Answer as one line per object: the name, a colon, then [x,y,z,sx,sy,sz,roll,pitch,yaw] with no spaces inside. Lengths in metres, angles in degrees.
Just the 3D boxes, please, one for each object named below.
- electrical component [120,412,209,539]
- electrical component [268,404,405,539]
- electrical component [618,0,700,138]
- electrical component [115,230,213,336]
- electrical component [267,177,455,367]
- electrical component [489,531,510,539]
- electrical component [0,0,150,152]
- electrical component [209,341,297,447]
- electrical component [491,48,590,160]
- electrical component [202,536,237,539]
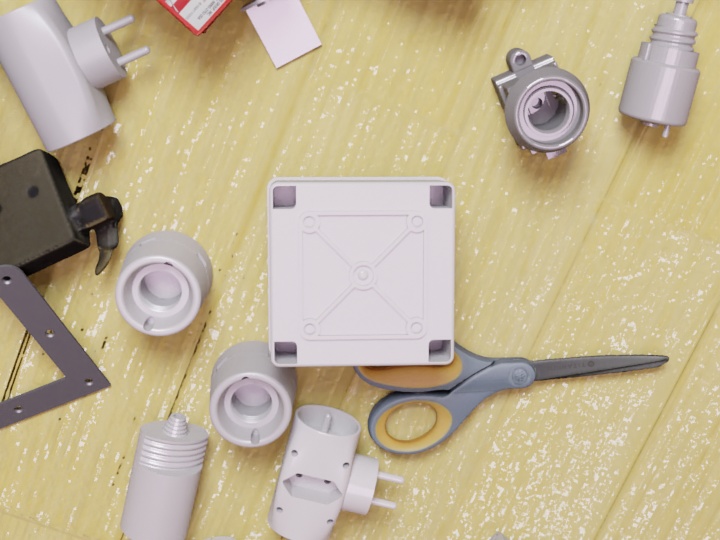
electrical component: [-0.123,0.129,0.682,0.043,0.043,0.081,13,106,-6]
electrical component: [-0.012,0.134,0.688,0.079,0.043,0.077,14,105,-4]
electrical component: [0.177,-0.118,0.624,0.040,0.040,0.078,10,106,-6]
electrical component: [-0.118,0.009,0.644,0.055,0.047,0.055,-1,107,-2]
electrical component: [0.000,0.000,0.634,0.109,0.056,0.108,0,96,-4]
electrical component: [0.104,0.214,0.720,0.064,0.042,0.081,38,101,-11]
electrical component: [-0.158,-0.117,0.606,0.079,0.044,0.077,-23,106,4]
electrical component: [-0.067,0.078,0.668,0.055,0.047,0.055,-1,107,-2]
electrical component: [0.105,-0.094,0.620,0.048,0.055,0.066,-23,106,4]
electrical component: [-0.092,0.220,0.707,0.080,0.051,0.080,-1,106,-2]
